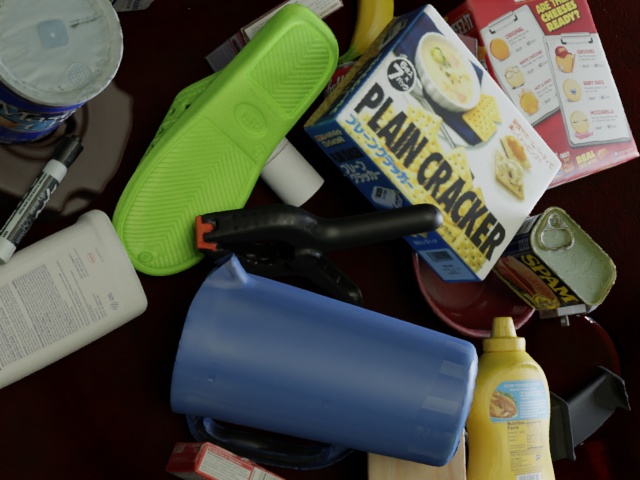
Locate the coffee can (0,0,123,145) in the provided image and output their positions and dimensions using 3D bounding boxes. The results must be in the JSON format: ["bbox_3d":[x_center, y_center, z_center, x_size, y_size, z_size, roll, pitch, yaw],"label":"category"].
[{"bbox_3d":[-0.221,-0.137,0.812,0.102,0.141,0.103,4,81,-28],"label":"coffee can"}]

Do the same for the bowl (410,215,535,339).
[{"bbox_3d":[0.149,0.023,1.086,0.161,0.055,0.162,6,78,-27],"label":"bowl"}]

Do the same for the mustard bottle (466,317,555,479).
[{"bbox_3d":[0.180,0.170,1.024,0.096,0.058,0.191,2,83,-34],"label":"mustard bottle"}]

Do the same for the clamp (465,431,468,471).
[{"bbox_3d":[0.177,0.222,1.073,0.120,0.039,0.171,-18,92,-25],"label":"clamp"}]

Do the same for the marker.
[{"bbox_3d":[-0.229,-0.035,0.864,0.020,0.020,0.121,36,70,-17],"label":"marker"}]

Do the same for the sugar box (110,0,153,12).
[{"bbox_3d":[-0.238,-0.247,0.944,0.175,0.048,0.093,-14,87,-28],"label":"sugar box"}]

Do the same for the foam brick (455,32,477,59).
[{"bbox_3d":[0.119,-0.176,1.098,0.052,0.078,0.051,8,76,-28],"label":"foam brick"}]

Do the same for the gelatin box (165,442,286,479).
[{"bbox_3d":[-0.080,0.203,0.923,0.089,0.073,0.030,30,68,-19],"label":"gelatin box"}]

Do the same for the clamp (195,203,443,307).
[{"bbox_3d":[-0.006,0.001,0.943,0.209,0.165,0.036,13,52,-31],"label":"clamp"}]

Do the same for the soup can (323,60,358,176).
[{"bbox_3d":[0.043,-0.120,1.053,0.068,0.069,0.102,-10,85,-29],"label":"soup can"}]

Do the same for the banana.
[{"bbox_3d":[0.040,-0.275,1.098,0.069,0.037,0.198,-4,82,-30],"label":"banana"}]

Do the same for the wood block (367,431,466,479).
[{"bbox_3d":[0.088,0.242,0.978,0.090,0.091,0.206,-1,80,4],"label":"wood block"}]

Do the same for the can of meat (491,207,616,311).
[{"bbox_3d":[0.222,0.022,1.043,0.102,0.084,0.057,43,65,-14],"label":"can of meat"}]

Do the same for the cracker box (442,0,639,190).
[{"bbox_3d":[0.237,-0.165,1.161,0.163,0.072,0.214,-18,88,-30],"label":"cracker box"}]

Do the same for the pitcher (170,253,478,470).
[{"bbox_3d":[0.001,0.119,0.904,0.243,0.149,0.145,15,69,4],"label":"pitcher"}]

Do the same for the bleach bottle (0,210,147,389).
[{"bbox_3d":[-0.270,0.070,0.857,0.250,0.068,0.102,-26,92,-27],"label":"bleach bottle"}]

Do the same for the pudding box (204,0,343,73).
[{"bbox_3d":[-0.044,-0.197,1.010,0.113,0.090,0.039,-41,101,-27],"label":"pudding box"}]
